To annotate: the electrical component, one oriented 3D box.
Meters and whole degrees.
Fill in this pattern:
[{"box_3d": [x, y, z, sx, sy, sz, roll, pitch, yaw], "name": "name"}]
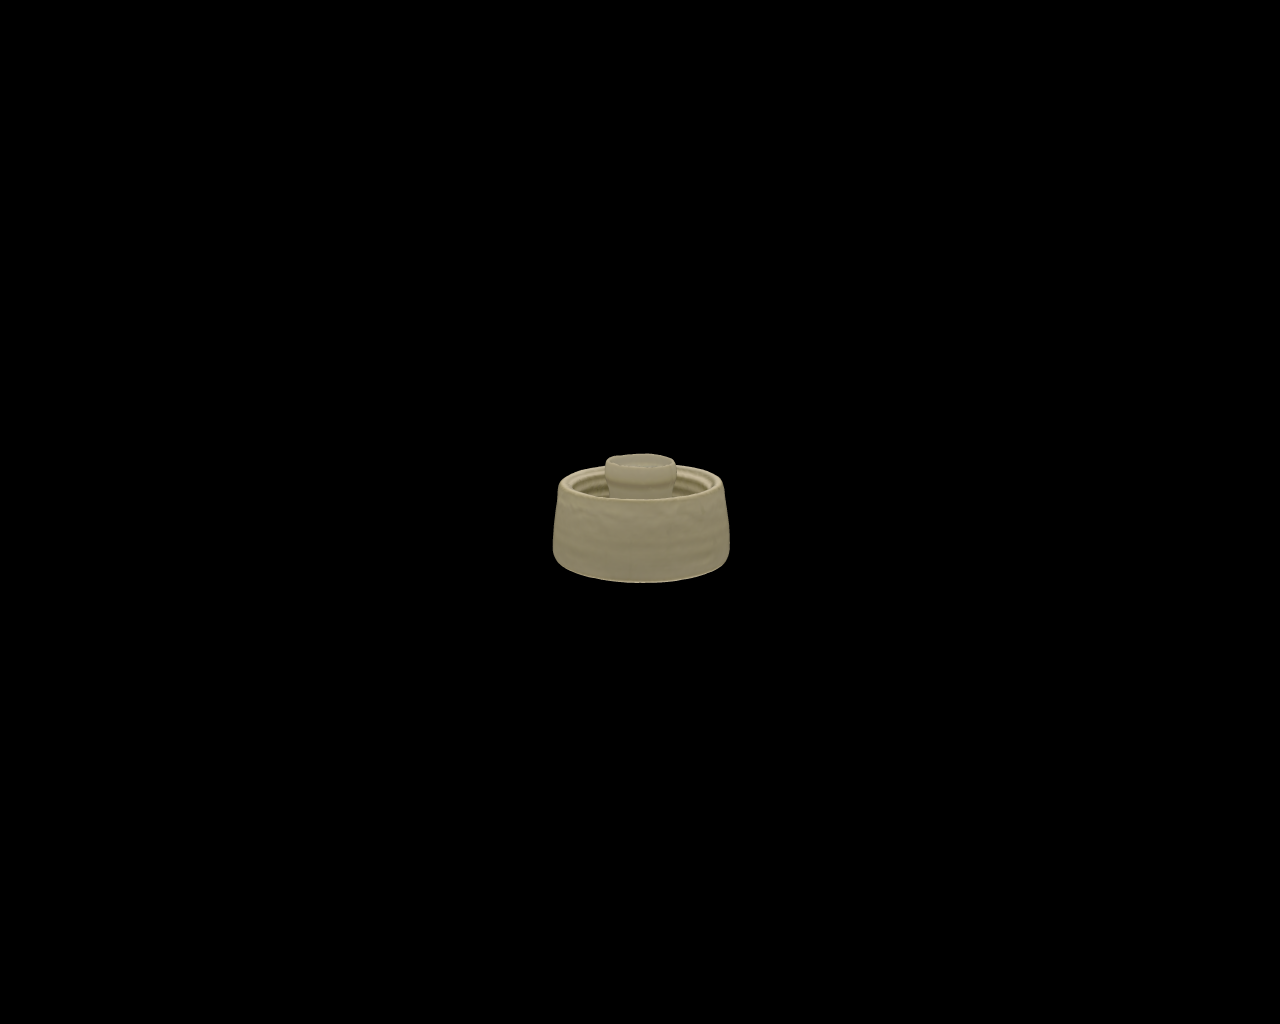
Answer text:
[{"box_3d": [0.001, -0.003, 0.650, 0.108, 0.060, 0.108, 0, 15, 0], "name": "electrical component"}]
